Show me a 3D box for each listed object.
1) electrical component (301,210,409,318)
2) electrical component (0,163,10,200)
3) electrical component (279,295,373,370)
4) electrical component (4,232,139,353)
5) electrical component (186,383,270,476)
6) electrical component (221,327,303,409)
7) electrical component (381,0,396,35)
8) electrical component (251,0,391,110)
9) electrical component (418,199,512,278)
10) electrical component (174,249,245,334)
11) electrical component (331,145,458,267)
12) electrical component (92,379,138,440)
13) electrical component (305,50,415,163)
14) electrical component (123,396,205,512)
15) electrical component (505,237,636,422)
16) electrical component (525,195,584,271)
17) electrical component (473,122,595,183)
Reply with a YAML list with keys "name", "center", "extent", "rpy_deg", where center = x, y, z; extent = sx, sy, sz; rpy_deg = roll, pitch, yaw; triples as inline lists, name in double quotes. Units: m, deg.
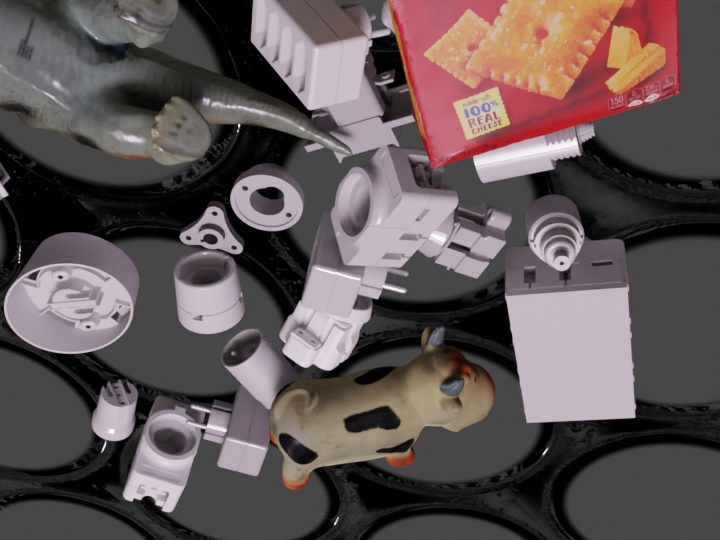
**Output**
- name: "electrical component"
  center: [0.000, 0.000, 0.831]
  extent: [0.077, 0.065, 0.047]
  rpy_deg: [15, 134, -5]
- name: "electrical component"
  center: [-0.325, -0.091, 0.795]
  extent: [0.063, 0.078, 0.121]
  rpy_deg: [9, 139, 32]
- name: "electrical component"
  center: [-0.025, 0.039, 0.872]
  extent: [0.058, 0.078, 0.057]
  rpy_deg: [35, 115, 13]
- name: "electrical component"
  center: [-0.234, 0.019, 0.887]
  extent: [0.099, 0.064, 0.099]
  rpy_deg: [5, 134, 5]
- name: "electrical component"
  center: [-0.120, 0.141, 0.985]
  extent: [0.077, 0.065, 0.047]
  rpy_deg: [16, 134, -6]
- name: "electrical component"
  center: [-0.082, 0.093, 0.948]
  extent: [0.043, 0.043, 0.081]
  rpy_deg: [-20, 128, 25]
- name: "electrical component"
  center: [0.038, -0.177, 0.676]
  extent: [0.035, 0.035, 0.061]
  rpy_deg: [20, 132, -10]
- name: "electrical component"
  center: [-0.017, -0.151, 0.689]
  extent: [0.076, 0.083, 0.047]
  rpy_deg: [-18, 141, -26]
- name: "electrical component"
  center: [0.073, -0.028, 0.807]
  extent: [0.055, 0.048, 0.066]
  rpy_deg: [18, 134, -18]
- name: "electrical component"
  center: [-0.123, 0.016, 0.875]
  extent: [0.055, 0.055, 0.047]
  rpy_deg: [3, 130, 6]
- name: "electrical component"
  center: [0.019, -0.045, 0.777]
  extent: [0.056, 0.050, 0.089]
  rpy_deg: [3, 147, -31]
- name: "electrical component"
  center: [-0.230, 0.131, 1.012]
  extent: [0.040, 0.040, 0.046]
  rpy_deg: [16, 129, -6]
- name: "electrical component"
  center: [-0.004, -0.115, 0.738]
  extent: [0.081, 0.042, 0.063]
  rpy_deg: [-14, 129, 20]
- name: "electrical component"
  center: [-0.181, 0.169, 1.004]
  extent: [0.050, 0.089, 0.055]
  rpy_deg: [20, 133, -10]
- name: "electrical component"
  center: [0.168, 0.048, 0.853]
  extent: [0.089, 0.061, 0.150]
  rpy_deg: [-5, 133, 13]
- name: "electrical component"
  center: [0.143, -0.024, 0.781]
  extent: [0.040, 0.078, 0.040]
  rpy_deg: [2, 120, 3]
- name: "electrical component"
  center: [0.121, -0.089, 0.742]
  extent: [0.081, 0.043, 0.043]
  rpy_deg: [-10, 131, 18]
